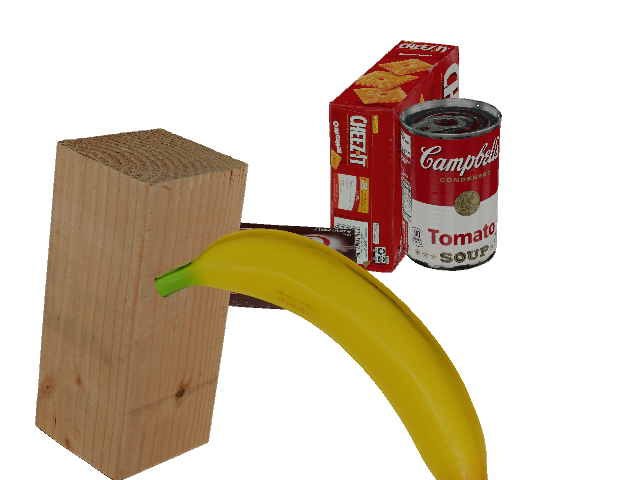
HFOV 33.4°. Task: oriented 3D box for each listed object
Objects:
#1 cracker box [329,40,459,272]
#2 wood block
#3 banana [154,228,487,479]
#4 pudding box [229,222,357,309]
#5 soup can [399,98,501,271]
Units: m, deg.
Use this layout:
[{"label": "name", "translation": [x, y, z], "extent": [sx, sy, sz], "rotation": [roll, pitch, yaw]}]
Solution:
[{"label": "cracker box", "translation": [0.077, -0.088, 1.043], "extent": [0.072, 0.164, 0.213], "rotation": [9, 28, 21]}, {"label": "wood block", "translation": [-0.121, 0.040, 0.709], "extent": [0.090, 0.206, 0.090], "rotation": [24, 24, 34]}, {"label": "banana", "translation": [0.015, 0.051, 0.531], "extent": [0.198, 0.070, 0.037], "rotation": [36, 22, 3]}, {"label": "pudding box", "translation": [-0.025, 0.022, 0.920], "extent": [0.113, 0.039, 0.090], "rotation": [5, 30, -3]}, {"label": "soup can", "translation": [0.089, -0.039, 0.736], "extent": [0.068, 0.102, 0.068], "rotation": [-3, 27, 1]}]
